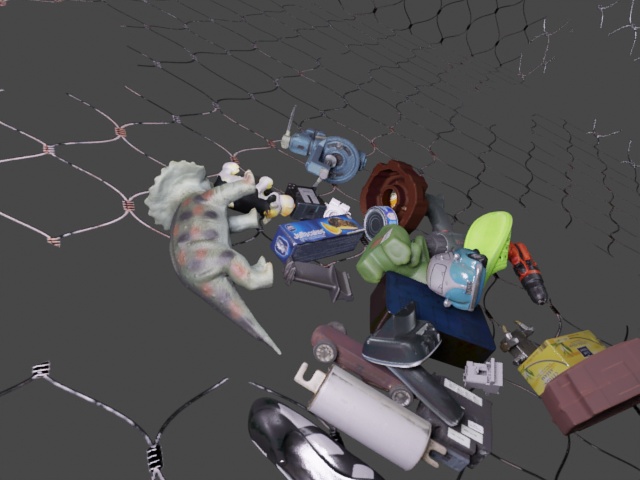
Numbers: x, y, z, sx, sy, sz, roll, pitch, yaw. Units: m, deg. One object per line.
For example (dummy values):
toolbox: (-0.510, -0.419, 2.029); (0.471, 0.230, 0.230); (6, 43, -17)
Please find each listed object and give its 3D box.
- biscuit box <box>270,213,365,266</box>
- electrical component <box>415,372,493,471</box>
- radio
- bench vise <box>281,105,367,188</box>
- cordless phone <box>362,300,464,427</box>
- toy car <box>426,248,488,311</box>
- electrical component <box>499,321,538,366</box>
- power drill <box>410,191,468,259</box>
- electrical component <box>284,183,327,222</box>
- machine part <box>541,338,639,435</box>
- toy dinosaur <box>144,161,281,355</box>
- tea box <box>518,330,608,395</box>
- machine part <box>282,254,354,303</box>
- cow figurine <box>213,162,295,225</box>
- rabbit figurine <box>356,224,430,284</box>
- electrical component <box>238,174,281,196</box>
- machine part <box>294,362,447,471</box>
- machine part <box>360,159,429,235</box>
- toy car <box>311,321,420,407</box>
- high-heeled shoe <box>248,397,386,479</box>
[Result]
biscuit box: (-0.002, -0.003, 1.081); (0.202, 0.062, 0.059); (-12, 50, -45)
electrical component: (0.209, 0.291, 0.850); (0.115, 0.058, 0.134); (28, 34, 4)
radio: (0.208, 0.151, 1.020); (0.229, 0.073, 0.131); (21, 33, -13)
bench vise: (0.002, -0.203, 1.297); (0.224, 0.128, 0.241); (26, 27, -4)
cordless phone: (0.167, 0.197, 0.850); (0.184, 0.088, 0.146); (46, 24, 15)
toy car: (0.255, 0.062, 1.020); (0.103, 0.109, 0.162); (10, 16, 5)
electrical component: (0.410, 0.210, 1.108); (0.102, 0.045, 0.078); (-8, 47, -41)
power drill: (0.280, -0.033, 1.305); (0.232, 0.086, 0.207); (9, 34, -28)
electrical component: (-0.029, -0.067, 1.160); (0.075, 0.047, 0.119); (7, 38, -27)
machine part: (0.500, 0.256, 0.942); (0.087, 0.201, 0.201); (65, 3, 33)
toy dinosaur: (-0.185, 0.010, 0.893); (0.192, 0.131, 0.405); (-10, 54, -7)
tea box: (0.491, 0.242, 1.076); (0.169, 0.098, 0.068); (-4, 45, -36)
machine part: (-0.002, 0.072, 1.005); (0.139, 0.039, 0.084); (18, 41, -18)
cow figurine: (-0.136, -0.083, 1.086); (0.167, 0.068, 0.098); (24, 40, -1)
rabbit figurine: (0.176, 0.056, 1.114); (0.170, 0.121, 0.159); (44, 26, -9)
electrical component: (-0.132, -0.116, 1.173); (0.094, 0.021, 0.063); (11, 37, -24)
machine part: (0.071, 0.256, 0.780); (0.243, 0.079, 0.079); (30, 34, 3)
machine part: (0.170, -0.092, 1.226); (0.056, 0.179, 0.179); (0, 43, -37)
toy car: (0.075, 0.204, 0.872); (0.202, 0.053, 0.089); (30, 16, 3)
high-heeled shoe: (0.010, 0.298, 0.715); (0.248, 0.086, 0.145); (38, 0, -17)
